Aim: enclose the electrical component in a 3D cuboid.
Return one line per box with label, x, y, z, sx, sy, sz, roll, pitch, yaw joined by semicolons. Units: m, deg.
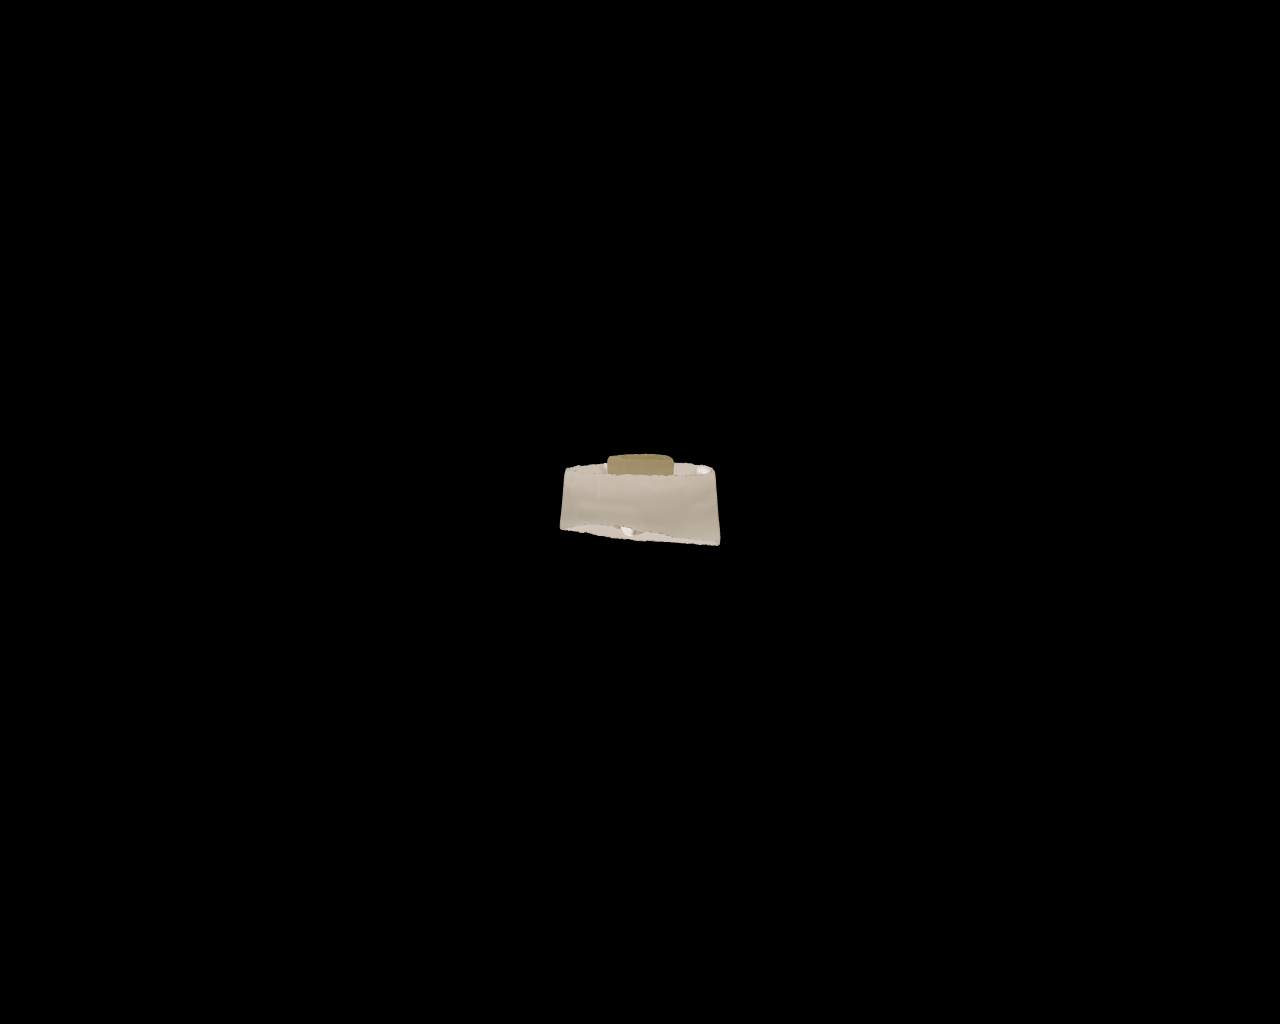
electrical component;0.001;-0.003;0.650;0.099;0.064;0.099;0;8;0
